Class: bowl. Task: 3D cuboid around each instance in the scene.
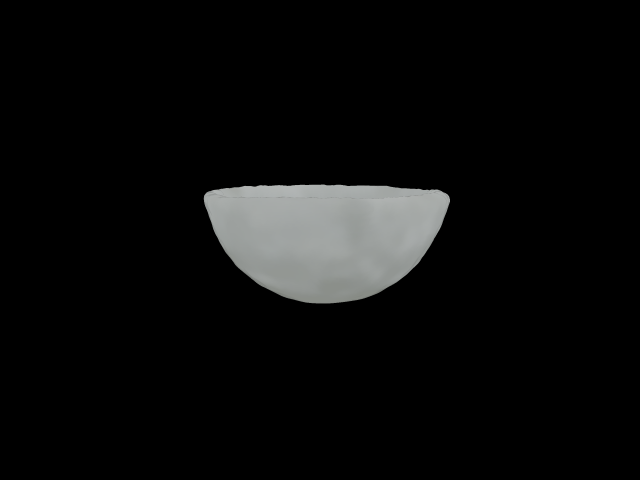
[{"bbox_3d":[0.004,0.001,0.400,0.167,0.075,0.167,0,9,0],"label":"bowl"}]
